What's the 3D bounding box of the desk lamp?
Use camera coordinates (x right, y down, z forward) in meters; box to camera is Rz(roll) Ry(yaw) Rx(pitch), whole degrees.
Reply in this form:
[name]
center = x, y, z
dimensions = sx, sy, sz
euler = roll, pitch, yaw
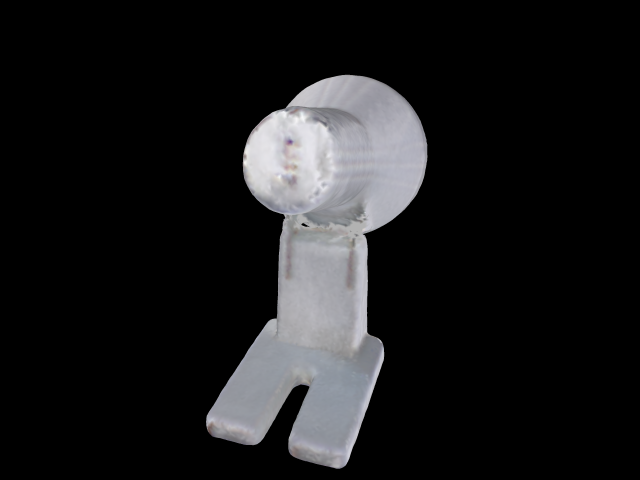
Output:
[desk lamp]
center = 0.004, 0.001, 0.400
dimensions = 0.117, 0.214, 0.203
euler = 7, 27, 14
